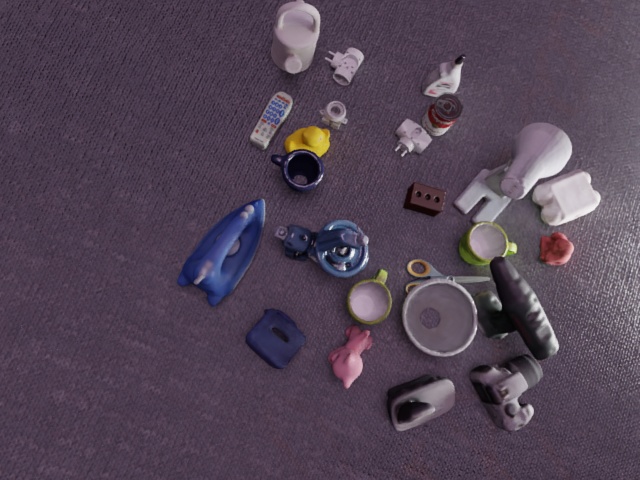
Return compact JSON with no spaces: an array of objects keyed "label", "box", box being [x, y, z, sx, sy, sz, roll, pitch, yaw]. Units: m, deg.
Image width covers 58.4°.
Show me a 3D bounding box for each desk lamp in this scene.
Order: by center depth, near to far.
[{"label":"desk lamp","box":[0.426,-0.138,1.258,0.118,0.213,0.203,42,77,1]}]

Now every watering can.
[{"label":"watering can","box":[-0.050,-0.450,1.258,0.101,0.194,0.173,-15,82,-10]}]

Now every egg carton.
[{"label":"egg carton","box":[0.579,-0.099,1.347,0.150,0.069,0.107,-23,83,-12]}]

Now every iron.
[{"label":"iron","box":[-0.187,0.002,1.179,0.118,0.141,0.258,32,77,-1]}]

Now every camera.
[{"label":"camera","box":[0.419,0.318,1.229,0.137,0.100,0.143,-27,84,-12]}]

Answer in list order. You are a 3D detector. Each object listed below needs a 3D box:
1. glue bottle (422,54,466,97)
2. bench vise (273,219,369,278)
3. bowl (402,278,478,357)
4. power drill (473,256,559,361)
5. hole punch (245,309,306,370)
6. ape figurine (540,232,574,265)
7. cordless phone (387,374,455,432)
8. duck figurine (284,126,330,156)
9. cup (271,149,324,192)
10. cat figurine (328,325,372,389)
[{"label":"glue bottle","box":[0.293,-0.378,1.305,0.078,0.173,0.037,3,79,-7]},{"label":"bench vise","box":[0.011,0.016,1.165,0.207,0.219,0.121,-3,80,-9]},{"label":"bowl","box":[0.251,0.170,1.246,0.167,0.074,0.167,2,79,-8]},{"label":"power drill","box":[0.393,0.146,1.202,0.076,0.208,0.229,-34,86,-13]},{"label":"hole punch","box":[-0.092,0.201,1.181,0.108,0.091,0.101,41,77,1]},{"label":"ape figurine","box":[0.546,0.020,1.308,0.078,0.092,0.076,-41,87,-13]},{"label":"cordless phone","box":[0.218,0.333,1.153,0.148,0.185,0.094,-22,83,-11]},{"label":"duck figurine","box":[-0.026,-0.223,1.274,0.104,0.086,0.077,-12,81,-10]},{"label":"cup","box":[-0.055,-0.147,1.251,0.118,0.095,0.092,21,77,-4]},{"label":"cat figurine","box":[0.065,0.239,1.183,0.067,0.117,0.128,34,77,0]}]
